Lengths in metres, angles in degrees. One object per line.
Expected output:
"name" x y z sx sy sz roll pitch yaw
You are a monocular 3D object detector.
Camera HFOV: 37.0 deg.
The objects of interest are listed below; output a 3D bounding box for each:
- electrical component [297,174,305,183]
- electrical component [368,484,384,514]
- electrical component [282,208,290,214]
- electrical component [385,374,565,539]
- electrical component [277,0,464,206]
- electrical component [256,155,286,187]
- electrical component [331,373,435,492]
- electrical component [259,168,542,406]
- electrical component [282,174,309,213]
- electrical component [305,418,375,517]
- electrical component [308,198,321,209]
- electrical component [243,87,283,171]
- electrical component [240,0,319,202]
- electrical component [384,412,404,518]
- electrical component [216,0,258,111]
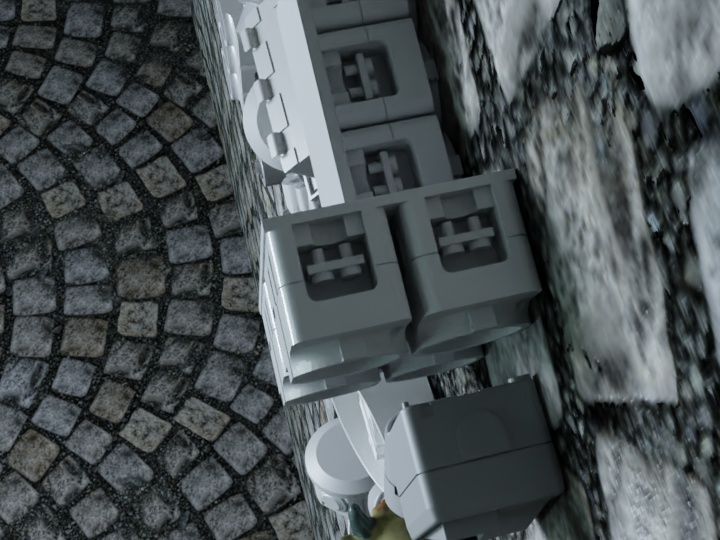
"electrical component" -0.021 -0.092 0.750 0.055 0.055 0.047 91 169 -57
"electrical component" 0.031 0.184 0.830 0.062 0.043 0.043 -162 60 -79
"electrical component" -0.056 -0.032 1.108 0.079 0.043 0.077 -119 19 -64
"electrical component" 0.051 0.094 0.501 0.096 0.062 0.061 102 155 -70
"electrical component" 0.004 -0.087 0.554 0.089 0.062 0.150 118 140 -77
"electrical component" -0.061 -0.097 0.968 0.044 0.065 0.044 168 90 -82
"electrical component" 0.019 0.101 0.720 0.099 0.064 0.099 168 90 -82
"electrical component" 0.010 0.018 0.515 0.186 0.105 0.060 113 144 -76
"electrical component" -0.025 -0.048 0.819 0.078 0.058 0.057 -74 -26 -67
"electrical component" -0.005 0.170 0.926 0.051 0.080 0.080 83 171 -46
"electrical component" 0.000 0.000 0.754 0.099 0.048 0.099 -113 14 -53
"electrical component" -0.048 -0.116 0.810 0.051 0.080 0.080 -112 12 -75
"electrical component" -0.029 -0.117 0.685 0.079 0.063 0.121 -34 61 37
"electrical component" 0.040 0.112 0.628 0.055 0.055 0.047 -117 21 -61
"electrical component" -0.111 -0.237 1.122 0.150 0.062 0.089 98 159 -67
